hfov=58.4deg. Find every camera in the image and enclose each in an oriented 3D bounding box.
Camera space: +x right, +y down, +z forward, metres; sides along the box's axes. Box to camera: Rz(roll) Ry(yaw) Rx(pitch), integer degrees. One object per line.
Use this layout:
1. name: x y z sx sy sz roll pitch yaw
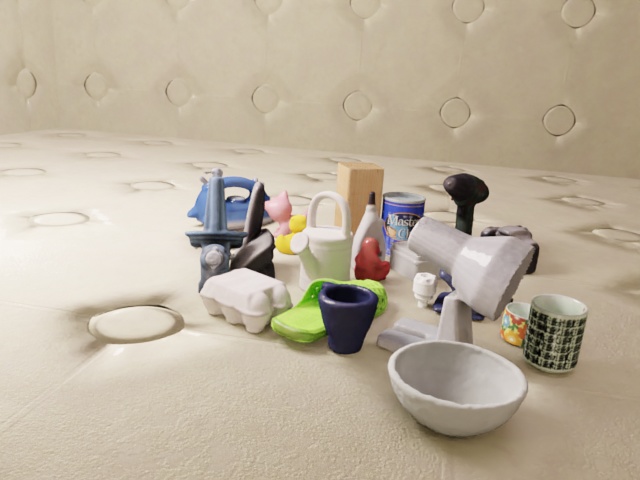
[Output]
1. camera: 0.408 0.015 1.315 0.137 0.101 0.142 -5 19 -27

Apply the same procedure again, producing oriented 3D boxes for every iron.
1. iron: -0.217 -0.108 1.522 0.259 0.141 0.118 -11 22 -41

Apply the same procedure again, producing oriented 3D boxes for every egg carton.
1. egg carton: -0.123 0.100 0.968 0.149 0.069 0.107 16 20 35

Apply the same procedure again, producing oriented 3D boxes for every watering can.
1. watering can: 0.012 0.004 1.099 0.100 0.194 0.173 7 17 13

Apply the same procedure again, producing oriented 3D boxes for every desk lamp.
1. desk lamp: 0.199 0.080 0.851 0.202 0.213 0.118 14 19 31

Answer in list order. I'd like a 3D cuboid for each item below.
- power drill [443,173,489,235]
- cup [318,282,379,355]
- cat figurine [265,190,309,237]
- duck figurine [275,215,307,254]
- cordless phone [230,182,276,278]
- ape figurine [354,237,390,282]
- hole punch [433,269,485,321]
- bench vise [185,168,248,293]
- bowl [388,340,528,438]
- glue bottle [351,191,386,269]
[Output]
1. power drill: 0.338 -0.060 1.362 0.075 0.208 0.230 13 19 30
2. cup: 0.033 0.121 0.885 0.092 0.095 0.117 -7 19 -31
3. cat figurine: -0.081 -0.066 1.451 0.127 0.118 0.067 5 17 5
4. duck figurine: -0.056 -0.016 1.347 0.105 0.086 0.077 -9 20 -35
5. cordless phone: -0.134 -0.019 1.162 0.094 0.185 0.147 0 17 -12
6. ape figurine: 0.104 0.040 1.181 0.077 0.092 0.076 19 22 42
7. hole punch: 0.267 0.087 1.057 0.101 0.091 0.109 9 17 17
8. bench vise: -0.186 -0.018 1.088 0.122 0.220 0.206 -5 18 -26
9. bowl: 0.165 0.192 0.708 0.167 0.075 0.167 3 16 -1
10. glue bottle: 0.108 -0.020 1.239 0.078 0.173 0.037 -4 18 -22
